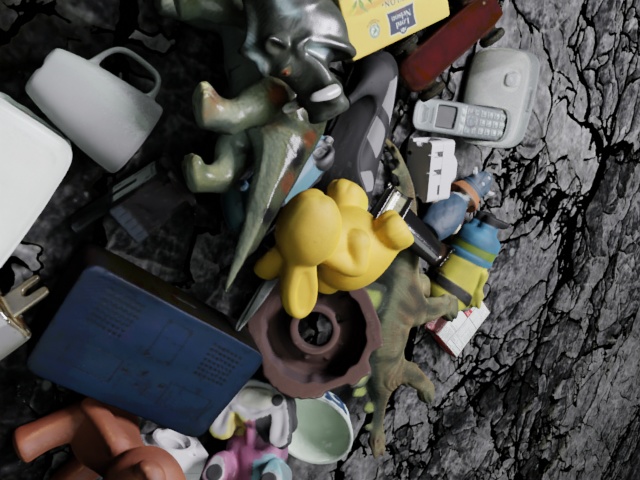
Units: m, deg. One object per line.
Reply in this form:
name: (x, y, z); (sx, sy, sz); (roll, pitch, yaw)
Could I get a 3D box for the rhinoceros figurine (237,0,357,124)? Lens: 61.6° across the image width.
rhinoceros figurine: (-0.026, -0.190, 0.445); (0.112, 0.073, 0.190); (-42, 115, -26)

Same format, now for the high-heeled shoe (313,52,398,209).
high-heeled shoe: (0.054, -0.124, 0.730); (0.145, 0.086, 0.248); (-50, 154, -50)

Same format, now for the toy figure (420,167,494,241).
toy figure: (0.218, -0.060, 0.861); (0.154, 0.058, 0.064); (-42, 132, -23)

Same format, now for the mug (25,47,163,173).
mug: (-0.210, -0.136, 0.509); (0.107, 0.081, 0.109); (36, 89, -29)

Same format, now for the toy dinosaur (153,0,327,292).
toy dinosaur: (-0.050, -0.165, 0.540); (0.192, 0.131, 0.404); (-10, 96, -24)

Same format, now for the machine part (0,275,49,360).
machine part: (-0.361, 0.113, 0.488); (0.243, 0.079, 0.079); (-40, 125, -17)

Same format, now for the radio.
radio: (-0.190, 0.118, 0.595); (0.229, 0.073, 0.131); (36, 91, -30)

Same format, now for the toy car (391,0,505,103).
toy car: (0.182, -0.280, 0.759); (0.202, 0.053, 0.089); (-44, 106, -17)

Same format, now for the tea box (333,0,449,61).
tea box: (0.074, -0.297, 0.665); (0.170, 0.068, 0.098); (-34, 122, -23)

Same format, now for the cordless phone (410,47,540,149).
cordless phone: (0.224, -0.218, 0.803); (0.184, 0.089, 0.146); (3, 105, -19)

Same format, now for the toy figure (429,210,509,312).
toy figure: (0.240, 0.037, 0.894); (0.089, 0.082, 0.180); (21, 102, -10)

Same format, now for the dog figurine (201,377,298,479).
dog figurine: (-0.082, 0.316, 0.744); (0.219, 0.109, 0.191); (83, 10, -49)

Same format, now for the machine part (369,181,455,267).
machine part: (0.127, -0.013, 0.747); (0.139, 0.039, 0.084); (36, 65, -19)

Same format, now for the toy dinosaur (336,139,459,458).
toy dinosaur: (0.106, 0.095, 0.805); (0.198, 0.105, 0.471); (8, 90, -33)

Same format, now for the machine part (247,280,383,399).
machine part: (-0.006, 0.115, 0.703); (0.179, 0.056, 0.179); (0, 91, 3)

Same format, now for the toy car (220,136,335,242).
toy car: (-0.062, -0.076, 0.622); (0.103, 0.109, 0.161); (42, 78, -4)

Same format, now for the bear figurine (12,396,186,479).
bear figurine: (-0.221, 0.248, 0.561); (0.132, 0.196, 0.120); (-32, 125, -22)

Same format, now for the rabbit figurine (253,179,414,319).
rabbit figurine: (-0.001, -0.002, 0.590); (0.162, 0.122, 0.173); (-43, 157, 8)

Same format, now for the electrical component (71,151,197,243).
electrical component: (-0.193, -0.035, 0.556); (0.119, 0.075, 0.047); (-36, 124, -3)
